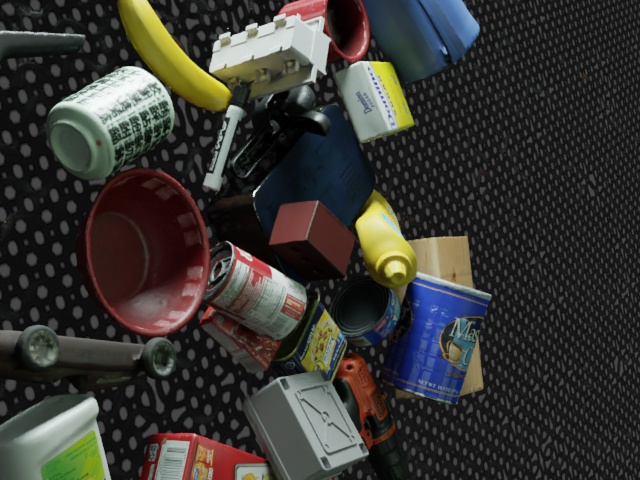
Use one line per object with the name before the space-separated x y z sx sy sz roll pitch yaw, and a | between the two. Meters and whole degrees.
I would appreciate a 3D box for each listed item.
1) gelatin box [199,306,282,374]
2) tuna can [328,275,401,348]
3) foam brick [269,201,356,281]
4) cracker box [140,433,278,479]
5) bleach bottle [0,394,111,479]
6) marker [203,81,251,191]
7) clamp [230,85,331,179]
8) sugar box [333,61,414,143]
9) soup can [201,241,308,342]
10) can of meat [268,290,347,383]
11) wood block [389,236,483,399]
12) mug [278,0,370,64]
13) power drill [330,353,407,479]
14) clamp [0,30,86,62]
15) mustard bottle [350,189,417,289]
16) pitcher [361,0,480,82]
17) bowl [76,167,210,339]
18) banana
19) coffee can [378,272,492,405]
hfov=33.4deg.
gelatin box | -0.078 0.088 1.146 0.089 0.030 0.073 46 50 -23
tuna can | 0.055 0.087 1.293 0.033 0.086 0.086 44 51 -42
foam brick | -0.007 0.001 1.130 0.078 0.053 0.051 43 54 -39
cracker box | -0.096 0.297 1.067 0.213 0.072 0.164 33 59 -47
bleach bottle | -0.209 0.268 0.926 0.102 0.068 0.251 -30 111 -51
marker | -0.099 -0.112 1.147 0.020 0.020 0.121 22 84 -50
clamp | -0.050 -0.128 1.186 0.039 0.120 0.171 62 7 -25
sugar box | 0.071 -0.176 1.342 0.176 0.048 0.093 -35 103 -75
soup can | -0.071 0.054 1.095 0.102 0.069 0.068 31 58 -28
can of meat | -0.018 0.122 1.213 0.084 0.058 0.102 56 45 -35
wood block | 0.148 0.102 1.414 0.090 0.090 0.206 -2 86 -53
mug | 0.003 -0.263 1.286 0.093 0.082 0.117 32 59 -46
power drill | 0.029 0.252 1.256 0.187 0.057 0.184 -44 115 -51
clamp | -0.292 -0.172 0.911 0.164 0.036 0.209 50 49 -36
mustard bottle | 0.076 0.006 1.276 0.096 0.058 0.191 59 5 -23
pitcher | 0.102 -0.334 1.387 0.242 0.149 0.144 53 45 -29
bowl | -0.178 0.014 1.016 0.161 0.055 0.162 13 74 -52
banana | -0.151 -0.192 1.105 0.197 0.037 0.069 53 46 -34
coffee can | 0.139 0.119 1.302 0.102 0.103 0.140 18 89 -51
